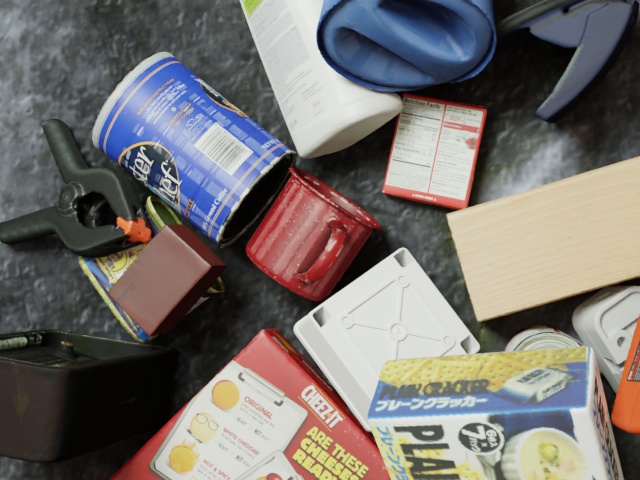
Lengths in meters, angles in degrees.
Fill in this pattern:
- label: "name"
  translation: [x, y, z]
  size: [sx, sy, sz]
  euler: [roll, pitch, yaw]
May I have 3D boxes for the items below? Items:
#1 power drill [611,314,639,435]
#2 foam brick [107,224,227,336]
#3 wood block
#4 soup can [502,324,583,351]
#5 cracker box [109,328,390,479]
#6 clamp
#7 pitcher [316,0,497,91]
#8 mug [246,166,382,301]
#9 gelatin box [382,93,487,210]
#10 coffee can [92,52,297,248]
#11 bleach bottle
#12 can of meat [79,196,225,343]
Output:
- label: "power drill"
  translation: [0.305, 0.135, 0.779]
  size: [0.187, 0.057, 0.184]
  euler: [25, 74, -20]
- label: "foam brick"
  translation: [-0.123, 0.032, 0.867]
  size: [0.053, 0.051, 0.078]
  euler: [44, 99, 8]
- label: "wood block"
  translation: [0.213, -0.006, 0.858]
  size: [0.206, 0.090, 0.091]
  euler: [-17, 86, 7]
- label: "soup can"
  translation: [0.180, 0.103, 0.853]
  size: [0.068, 0.102, 0.068]
  euler: [0, 88, 8]
- label: "cracker box"
  translation: [-0.062, 0.205, 0.902]
  size: [0.214, 0.072, 0.164]
  euler: [-44, 84, 4]
- label: "clamp"
  translation: [-0.207, -0.042, 0.919]
  size: [0.172, 0.039, 0.120]
  euler: [12, 87, 33]
- label: "pitcher"
  translation: [0.069, -0.251, 0.826]
  size: [0.144, 0.149, 0.243]
  euler: [13, 63, -16]
- label: "mug"
  translation: [-0.006, 0.001, 0.881]
  size: [0.093, 0.117, 0.081]
  euler: [31, 99, -21]
- label: "gelatin box"
  translation: [0.098, -0.075, 0.907]
  size: [0.073, 0.030, 0.089]
  euler: [12, 93, 8]
- label: "coffee can"
  translation: [-0.105, -0.076, 0.900]
  size: [0.140, 0.102, 0.103]
  euler: [38, 94, 7]
- label: "bleach bottle"
  translation: [-0.022, -0.201, 0.897]
  size: [0.067, 0.103, 0.251]
  euler: [-18, 83, -37]
- label: "can of meat"
  translation: [-0.147, 0.028, 0.927]
  size: [0.084, 0.057, 0.102]
  euler: [-37, 84, 7]
